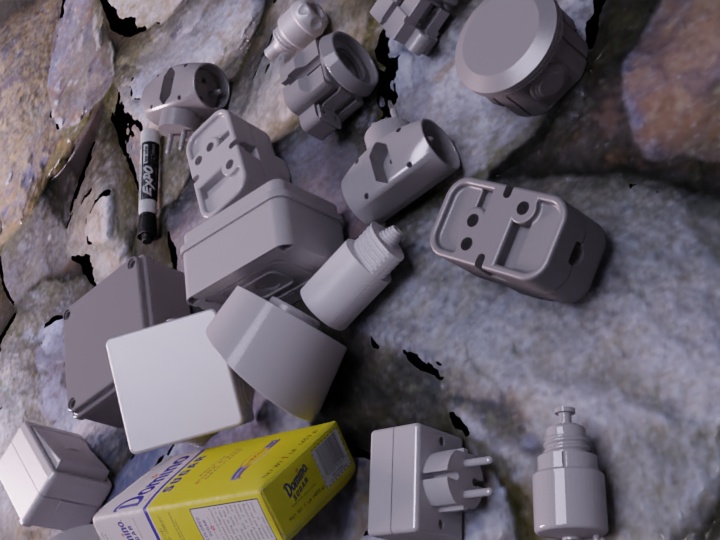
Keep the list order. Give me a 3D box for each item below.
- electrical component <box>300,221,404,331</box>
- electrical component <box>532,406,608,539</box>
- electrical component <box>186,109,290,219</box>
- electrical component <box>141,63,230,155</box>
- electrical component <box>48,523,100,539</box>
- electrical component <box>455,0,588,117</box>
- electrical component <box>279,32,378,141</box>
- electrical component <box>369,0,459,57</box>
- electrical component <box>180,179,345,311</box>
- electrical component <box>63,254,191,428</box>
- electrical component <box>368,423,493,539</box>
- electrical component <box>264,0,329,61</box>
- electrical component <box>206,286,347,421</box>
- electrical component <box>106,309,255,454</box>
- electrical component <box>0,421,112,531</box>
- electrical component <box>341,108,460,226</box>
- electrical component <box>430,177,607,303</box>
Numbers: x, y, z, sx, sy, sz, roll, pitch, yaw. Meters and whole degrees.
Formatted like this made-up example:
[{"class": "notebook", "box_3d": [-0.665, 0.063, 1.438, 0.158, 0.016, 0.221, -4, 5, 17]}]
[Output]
[{"class": "electrical component", "box_3d": [0.000, 0.000, 0.764, 0.081, 0.043, 0.043, -47, 46, 17]}, {"class": "electrical component", "box_3d": [0.117, 0.116, 0.602, 0.040, 0.040, 0.078, -18, 59, 37]}, {"class": "electrical component", "box_3d": [-0.098, -0.077, 0.881, 0.054, 0.059, 0.095, -39, 49, 24]}, {"class": "electrical component", "box_3d": [-0.163, -0.144, 0.986, 0.077, 0.043, 0.079, -9, 66, 41]}, {"class": "electrical component", "box_3d": [-0.200, 0.239, 0.806, 0.099, 0.099, 0.064, -47, 40, 17]}, {"class": "electrical component", "box_3d": [0.108, -0.147, 0.724, 0.080, 0.051, 0.080, -20, 59, 36]}, {"class": "electrical component", "box_3d": [-0.023, -0.150, 0.846, 0.057, 0.058, 0.078, -35, 50, 31]}, {"class": "electrical component", "box_3d": [0.044, -0.202, 0.815, 0.055, 0.048, 0.066, -53, 44, 22]}, {"class": "electrical component", "box_3d": [-0.073, -0.013, 0.814, 0.113, 0.078, 0.057, -28, 57, 32]}, {"class": "electrical component", "box_3d": [-0.196, 0.061, 0.912, 0.109, 0.056, 0.108, -34, 51, 27]}, {"class": "electrical component", "box_3d": [0.049, 0.129, 0.655, 0.077, 0.047, 0.065, -17, 60, 38]}, {"class": "electrical component", "box_3d": [-0.058, -0.202, 0.920, 0.061, 0.035, 0.035, -37, 50, 29]}, {"class": "electrical component", "box_3d": [-0.060, 0.056, 0.757, 0.099, 0.099, 0.064, 24, 82, 47]}, {"class": "electrical component", "box_3d": [-0.133, 0.084, 0.809, 0.100, 0.048, 0.099, -16, 80, 7]}, {"class": "electrical component", "box_3d": [-0.263, 0.171, 0.921, 0.096, 0.062, 0.061, 40, 100, 46]}, {"class": "electrical component", "box_3d": [0.025, -0.083, 0.779, 0.077, 0.043, 0.079, -35, 51, 27]}, {"class": "electrical component", "box_3d": [0.100, -0.017, 0.666, 0.095, 0.059, 0.053, 18, 85, 46]}]
